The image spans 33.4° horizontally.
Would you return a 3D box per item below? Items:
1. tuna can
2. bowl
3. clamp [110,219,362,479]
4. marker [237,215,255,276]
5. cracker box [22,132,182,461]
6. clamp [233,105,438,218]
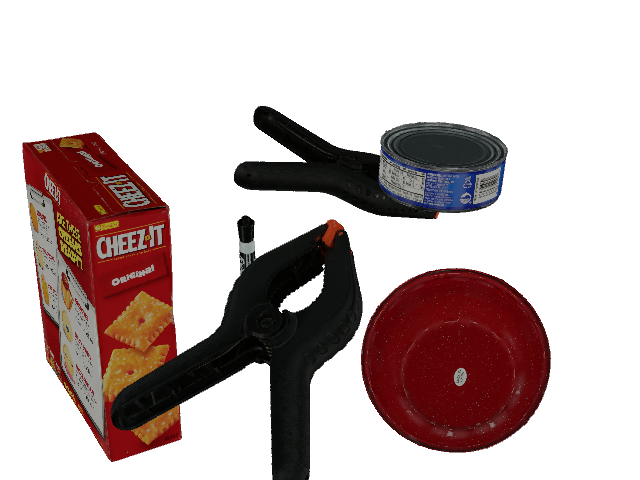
[{"bbox_3d":[0.083,-0.050,0.727,0.086,0.034,0.086,2,26,-1],"label":"tuna can"},{"bbox_3d":[0.113,0.106,0.888,0.162,0.162,0.055,0,6,5],"label":"bowl"},{"bbox_3d":[-0.021,0.063,0.591,0.120,0.171,0.039,30,-25,25],"label":"clamp"},{"bbox_3d":[-0.081,0.026,1.190,0.020,0.121,0.020,-1,33,0],"label":"marker"},{"bbox_3d":[-0.174,0.041,0.858,0.072,0.214,0.164,-14,31,-27],"label":"cracker box"},{"bbox_3d":[0.017,-0.062,1.024,0.210,0.036,0.164,21,28,1],"label":"clamp"}]
